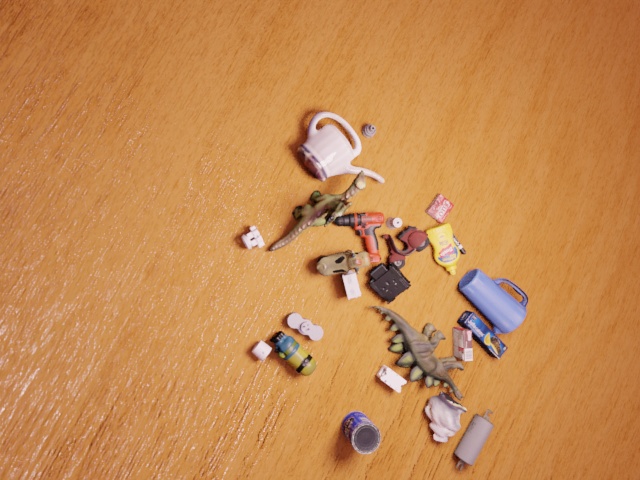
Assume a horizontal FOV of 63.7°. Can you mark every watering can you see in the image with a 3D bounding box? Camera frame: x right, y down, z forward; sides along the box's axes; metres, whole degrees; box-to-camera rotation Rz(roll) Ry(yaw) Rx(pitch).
[{"bbox_3d":[0.064,-0.291,1.842,0.226,0.104,0.346,-39,97,-10],"label":"watering can"}]

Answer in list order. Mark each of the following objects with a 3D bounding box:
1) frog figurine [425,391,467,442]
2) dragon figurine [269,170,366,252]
[{"bbox_3d":[0.438,0.646,1.857,0.138,0.122,0.159,28,91,24],"label":"frog figurine"},{"bbox_3d":[0.005,-0.088,1.750,0.414,0.242,0.121,-45,102,-13],"label":"dragon figurine"}]
